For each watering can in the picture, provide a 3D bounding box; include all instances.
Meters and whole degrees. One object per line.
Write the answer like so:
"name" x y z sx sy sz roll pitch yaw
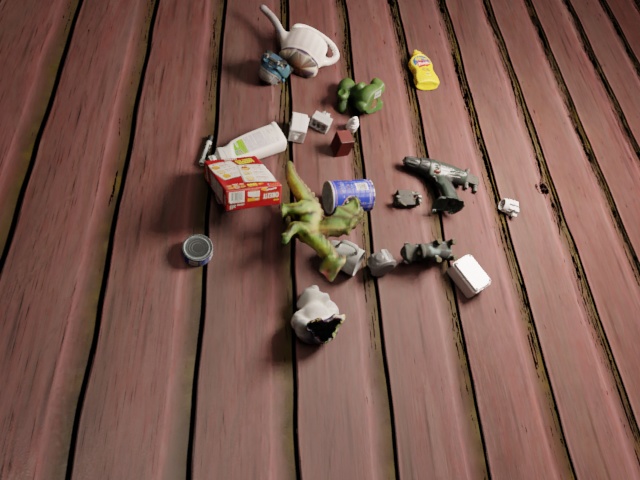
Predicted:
"watering can" -0.094 -0.731 1.909 0.347 0.102 0.229 24 56 -9

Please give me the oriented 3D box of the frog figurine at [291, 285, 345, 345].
"frog figurine" -0.018 0.201 1.389 0.138 0.120 0.162 -23 32 -17

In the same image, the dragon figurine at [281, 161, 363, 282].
"dragon figurine" 0.005 -0.075 1.493 0.243 0.119 0.419 -2 61 4
